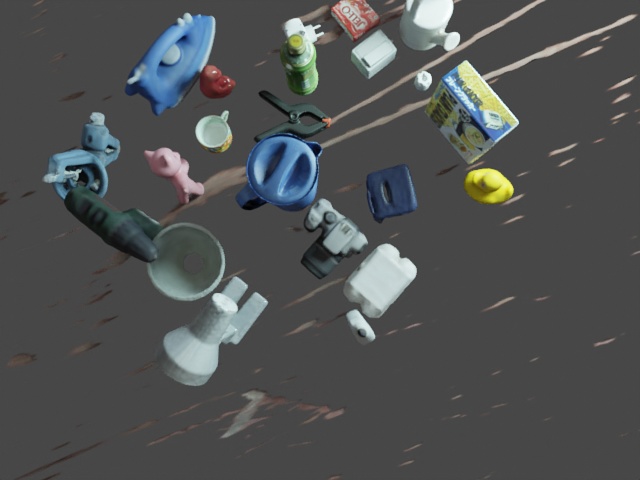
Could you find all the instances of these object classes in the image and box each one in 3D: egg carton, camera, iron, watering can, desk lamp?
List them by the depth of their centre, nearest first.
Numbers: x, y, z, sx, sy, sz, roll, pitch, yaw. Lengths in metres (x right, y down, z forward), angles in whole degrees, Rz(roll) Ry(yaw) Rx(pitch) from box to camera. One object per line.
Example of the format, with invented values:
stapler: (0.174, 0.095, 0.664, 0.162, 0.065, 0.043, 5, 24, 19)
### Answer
desk lamp: (-0.217, 0.177, 1.154, 0.118, 0.213, 0.203, 36, 88, 4)
watering can: (0.231, -0.476, 1.194, 0.173, 0.194, 0.101, 37, 88, 4)
camera: (0.011, 0.004, 1.216, 0.143, 0.101, 0.137, 42, 88, 4)
egg carton: (0.126, 0.086, 1.224, 0.107, 0.069, 0.150, 41, 88, 3)
iron: (-0.320, -0.405, 1.229, 0.118, 0.141, 0.258, 35, 88, 3)

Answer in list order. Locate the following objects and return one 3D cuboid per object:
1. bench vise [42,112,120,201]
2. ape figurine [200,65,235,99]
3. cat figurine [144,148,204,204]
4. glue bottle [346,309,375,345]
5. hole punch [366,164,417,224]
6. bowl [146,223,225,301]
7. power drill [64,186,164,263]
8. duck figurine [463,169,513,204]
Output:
bench vise: (-0.505, -0.166, 1.179, 0.121, 0.220, 0.207, -4, 86, 1)
ape figurine: (-0.232, -0.351, 1.248, 0.076, 0.092, 0.078, -29, 86, 0)
cat figurine: (-0.315, -0.145, 1.224, 0.067, 0.118, 0.128, -36, 86, -1)
glue bottle: (0.083, 0.182, 1.167, 0.037, 0.173, 0.078, -34, 86, -1)
hole punch: (0.151, -0.098, 1.224, 0.101, 0.091, 0.109, -12, 86, 1)
bowl: (-0.282, 0.048, 1.233, 0.167, 0.075, 0.167, 0, 86, 1)
power drill: (-0.399, -0.024, 1.173, 0.229, 0.208, 0.076, 33, 88, 3)
duck figurine: (0.365, -0.119, 1.223, 0.104, 0.086, 0.077, 19, 87, 3)
